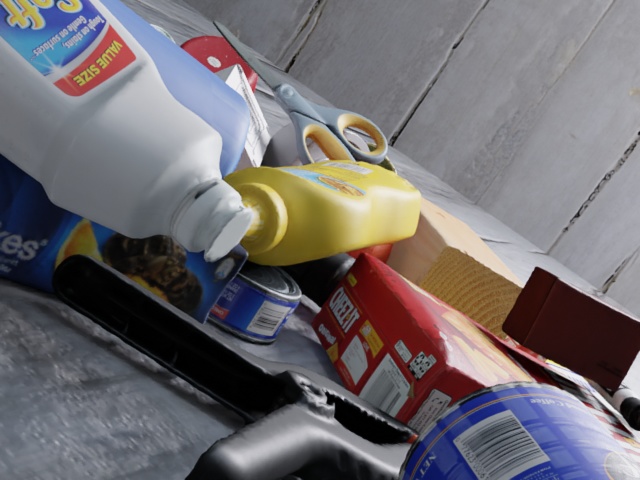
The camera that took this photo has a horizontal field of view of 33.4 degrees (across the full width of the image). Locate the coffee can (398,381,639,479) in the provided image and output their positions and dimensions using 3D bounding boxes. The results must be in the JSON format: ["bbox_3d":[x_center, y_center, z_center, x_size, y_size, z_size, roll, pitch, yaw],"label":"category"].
[{"bbox_3d":[0.099,0.133,0.419,0.102,0.103,0.140,29,11,-23],"label":"coffee can"}]

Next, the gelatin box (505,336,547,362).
[{"bbox_3d":[0.167,0.087,0.934,0.030,0.073,0.089,54,2,-21],"label":"gelatin box"}]

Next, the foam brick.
[{"bbox_3d":[0.173,0.060,0.727,0.078,0.053,0.051,27,5,-10],"label":"foam brick"}]

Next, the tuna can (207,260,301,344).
[{"bbox_3d":[-0.054,0.025,0.650,0.086,0.034,0.086,32,10,-7],"label":"tuna can"}]

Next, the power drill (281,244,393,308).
[{"bbox_3d":[-0.006,0.001,0.847,0.184,0.057,0.187,37,10,18],"label":"power drill"}]

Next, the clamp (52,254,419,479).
[{"bbox_3d":[-0.023,0.076,0.496,0.209,0.036,0.165,26,12,-47],"label":"clamp"}]

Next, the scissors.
[{"bbox_3d":[-0.011,-0.128,0.958,0.096,0.016,0.202,-19,69,-32],"label":"scissors"}]

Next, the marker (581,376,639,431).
[{"bbox_3d":[0.204,0.106,0.736,0.020,0.020,0.121,32,7,-7],"label":"marker"}]

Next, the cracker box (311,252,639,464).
[{"bbox_3d":[0.113,0.108,0.673,0.213,0.072,0.164,30,11,-23],"label":"cracker box"}]

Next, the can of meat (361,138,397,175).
[{"bbox_3d":[0.023,-0.059,1.099,0.057,0.102,0.084,52,4,-12],"label":"can of meat"}]

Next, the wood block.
[{"bbox_3d":[0.102,0.030,0.959,0.090,0.090,0.206,30,11,-15],"label":"wood block"}]

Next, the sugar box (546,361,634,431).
[{"bbox_3d":[0.207,0.121,0.985,0.093,0.048,0.176,28,10,-29],"label":"sugar box"}]

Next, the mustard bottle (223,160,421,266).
[{"bbox_3d":[-0.011,-0.018,0.667,0.096,0.058,0.191,14,11,22],"label":"mustard bottle"}]

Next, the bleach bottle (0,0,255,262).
[{"bbox_3d":[-0.124,-0.082,0.466,0.251,0.068,0.102,40,34,15],"label":"bleach bottle"}]

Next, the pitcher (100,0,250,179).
[{"bbox_3d":[-0.164,-0.099,0.653,0.242,0.149,0.145,32,-31,-27],"label":"pitcher"}]

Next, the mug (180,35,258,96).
[{"bbox_3d":[-0.101,-0.150,1.043,0.093,0.082,0.117,24,47,6],"label":"mug"}]
